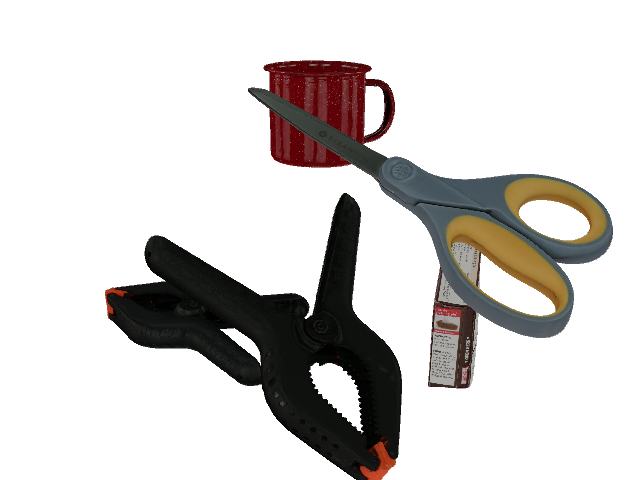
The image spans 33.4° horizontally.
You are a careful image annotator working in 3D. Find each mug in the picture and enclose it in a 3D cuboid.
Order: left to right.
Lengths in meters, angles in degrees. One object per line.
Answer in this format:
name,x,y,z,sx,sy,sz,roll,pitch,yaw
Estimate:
mug,0.009,-0.111,0.926,0.117,0.081,0.093,-5,17,-18

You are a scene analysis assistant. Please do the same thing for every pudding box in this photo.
pudding box,0.118,0.060,0.927,0.039,0.090,0.113,4,32,8

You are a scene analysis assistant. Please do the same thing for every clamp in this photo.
clamp,-0.096,0.064,0.901,0.172,0.039,0.120,17,27,22
clamp,-0.016,0.063,0.699,0.164,0.210,0.036,-8,-31,-25

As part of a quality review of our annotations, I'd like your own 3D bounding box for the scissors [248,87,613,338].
scissors,0.059,-0.034,0.524,0.096,0.202,0.016,-28,-32,-23
